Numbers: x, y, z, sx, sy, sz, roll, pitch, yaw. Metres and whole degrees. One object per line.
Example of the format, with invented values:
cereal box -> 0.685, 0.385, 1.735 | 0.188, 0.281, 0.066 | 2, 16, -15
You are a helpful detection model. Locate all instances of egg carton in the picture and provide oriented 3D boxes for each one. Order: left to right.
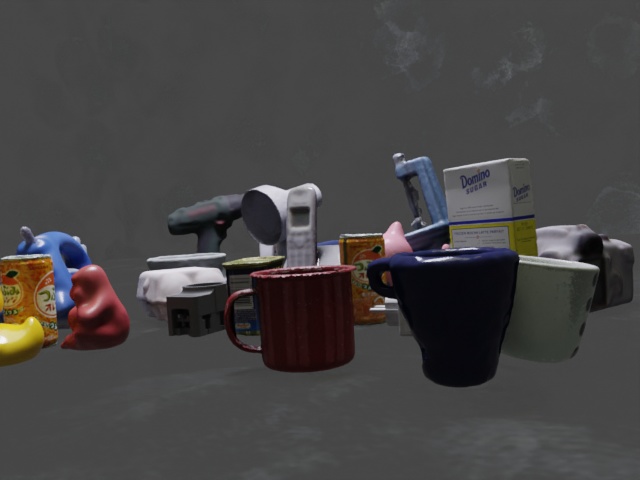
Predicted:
egg carton -> -0.199, 0.077, 0.820 | 0.107, 0.069, 0.150 | -5, 2, -33

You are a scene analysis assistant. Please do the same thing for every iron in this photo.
iron -> -0.371, 0.052, 0.827 | 0.118, 0.141, 0.258 | -4, 1, -4

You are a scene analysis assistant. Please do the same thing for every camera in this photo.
camera -> 0.288, 0.032, 0.708 | 0.144, 0.101, 0.136 | -5, 2, -33

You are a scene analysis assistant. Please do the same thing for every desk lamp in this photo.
desk lamp -> -0.058, -0.014, 1.214 | 0.117, 0.213, 0.204 | -2, 2, 44

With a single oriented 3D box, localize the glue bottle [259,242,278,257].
glue bottle -> -0.119, 0.008, 1.310 | 0.037, 0.173, 0.078 | -4, 2, 2

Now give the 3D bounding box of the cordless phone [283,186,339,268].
cordless phone -> 0.008, 0.003, 0.913 | 0.147, 0.185, 0.094 | -3, 2, 16

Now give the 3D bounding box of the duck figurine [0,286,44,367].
duck figurine -> -0.337, 0.083, 0.578 | 0.105, 0.086, 0.077 | -4, 2, -12

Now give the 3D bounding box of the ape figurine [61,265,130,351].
ape figurine -> -0.251, 0.073, 0.629 | 0.076, 0.092, 0.077 | -4, 2, -11

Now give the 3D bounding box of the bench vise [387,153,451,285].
bench vise -> 0.178, -0.023, 0.840 | 0.207, 0.220, 0.122 | -3, 2, 14

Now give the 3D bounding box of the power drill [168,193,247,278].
power drill -> -0.239, -0.003, 1.358 | 0.230, 0.208, 0.075 | -4, 2, -12

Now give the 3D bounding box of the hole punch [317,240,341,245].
hole punch -> 0.028, 0.045, 1.086 | 0.108, 0.091, 0.101 | -4, 1, -6

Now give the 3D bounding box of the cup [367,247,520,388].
cup -> 0.086, 0.055, 0.417 | 0.117, 0.095, 0.092 | -3, 2, 37

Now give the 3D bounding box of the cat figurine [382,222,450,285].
cat figurine -> 0.115, 0.034, 0.765 | 0.127, 0.118, 0.067 | -3, 2, 23

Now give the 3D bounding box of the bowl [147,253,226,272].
bowl -> -0.281, 0.070, 1.224 | 0.167, 0.075, 0.167 | -4, 1, 0
